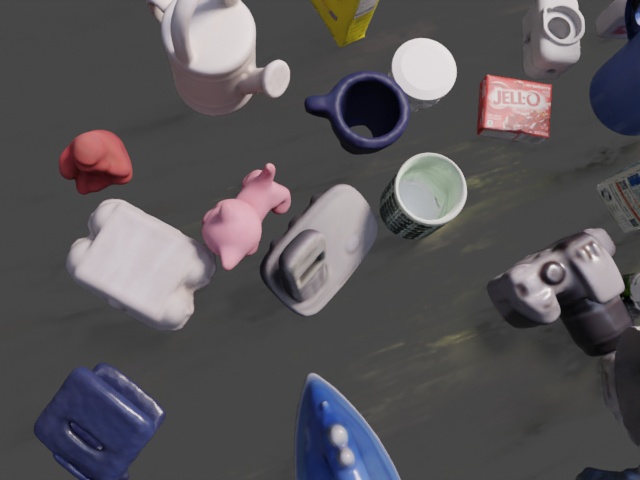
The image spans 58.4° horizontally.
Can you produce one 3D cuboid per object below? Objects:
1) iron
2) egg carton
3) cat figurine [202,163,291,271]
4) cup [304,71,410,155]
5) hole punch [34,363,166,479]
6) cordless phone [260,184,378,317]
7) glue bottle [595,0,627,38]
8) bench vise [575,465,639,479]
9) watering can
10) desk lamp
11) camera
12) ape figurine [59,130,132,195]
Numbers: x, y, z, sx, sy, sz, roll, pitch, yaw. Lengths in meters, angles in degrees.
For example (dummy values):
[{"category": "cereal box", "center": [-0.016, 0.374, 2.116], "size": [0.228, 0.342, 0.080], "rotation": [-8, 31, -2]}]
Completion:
[{"category": "iron", "center": [0.036, 0.263, 0.576], "size": [0.119, 0.141, 0.258], "rotation": [-19, 83, -9]}, {"category": "egg carton", "center": [-0.195, 0.028, 0.627], "size": [0.150, 0.069, 0.107], "rotation": [28, 78, -1]}, {"category": "cat figurine", "center": [-0.084, -0.028, 0.625], "size": [0.067, 0.117, 0.128], "rotation": [32, 78, 0]}, {"category": "cup", "center": [0.037, -0.138, 0.670], "size": [0.118, 0.095, 0.092], "rotation": [5, 79, -6]}, {"category": "hole punch", "center": [-0.225, 0.192, 0.583], "size": [0.108, 0.091, 0.101], "rotation": [38, 78, 1]}, {"category": "cordless phone", "center": [0.005, 0.002, 0.596], "size": [0.094, 0.185, 0.148], "rotation": [37, 78, 1]}, {"category": "glue bottle", "center": [0.421, -0.307, 0.705], "size": [0.078, 0.173, 0.037], "rotation": [-8, 81, -8]}, {"category": "bench vise", "center": [0.312, 0.321, 0.558], "size": [0.121, 0.219, 0.207], "rotation": [2, 80, -6]}, {"category": "watering can", "center": [-0.111, -0.215, 0.616], "size": [0.173, 0.194, 0.101], "rotation": [14, 79, -4]}, {"category": "desk lamp", "center": [0.386, 0.150, 0.600], "size": [0.203, 0.213, 0.118], "rotation": [1, 80, -6]}, {"category": "camera", "center": [0.294, 0.069, 0.661], "size": [0.143, 0.100, 0.137], "rotation": [-27, 84, -10]}, {"category": "ape figurine", "center": [-0.247, -0.091, 0.630], "size": [0.078, 0.092, 0.076], "rotation": [21, 78, -2]}]
